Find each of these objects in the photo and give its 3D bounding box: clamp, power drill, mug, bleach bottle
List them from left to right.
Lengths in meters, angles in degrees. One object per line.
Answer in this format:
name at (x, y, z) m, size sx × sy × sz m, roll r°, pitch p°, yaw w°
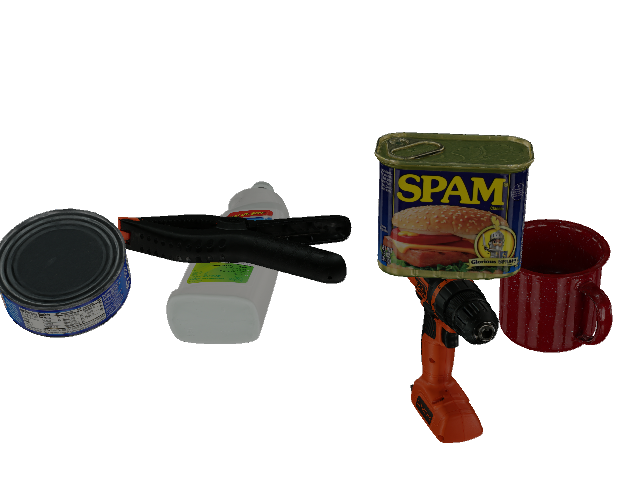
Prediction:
bleach bottle at (-0.094, 0.012, 1.195) m, size 0.102 × 0.068 × 0.250 m, roll 1°, pitch 35°, yaw 8°
clamp at (-0.071, 0.002, 0.916) m, size 0.210 × 0.036 × 0.164 m, roll 2°, pitch 13°, yaw -4°
power drill at (0.140, 0.118, 1.139) m, size 0.057 × 0.188 × 0.184 m, roll -7°, pitch 24°, yaw -12°
mug at (0.198, 0.045, 0.885) m, size 0.093 × 0.081 × 0.117 m, roll -20°, pitch 34°, yaw -25°

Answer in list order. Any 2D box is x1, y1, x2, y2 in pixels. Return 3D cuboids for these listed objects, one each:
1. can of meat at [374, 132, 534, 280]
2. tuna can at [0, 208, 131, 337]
can of meat at (0.087, -0.022, 0.709) m, size 0.102 × 0.084 × 0.057 m, roll 3°, pitch 25°, yaw 6°
tuna can at (-0.168, 0.021, 0.698) m, size 0.086 × 0.086 × 0.034 m, roll 0°, pitch -42°, yaw 1°
